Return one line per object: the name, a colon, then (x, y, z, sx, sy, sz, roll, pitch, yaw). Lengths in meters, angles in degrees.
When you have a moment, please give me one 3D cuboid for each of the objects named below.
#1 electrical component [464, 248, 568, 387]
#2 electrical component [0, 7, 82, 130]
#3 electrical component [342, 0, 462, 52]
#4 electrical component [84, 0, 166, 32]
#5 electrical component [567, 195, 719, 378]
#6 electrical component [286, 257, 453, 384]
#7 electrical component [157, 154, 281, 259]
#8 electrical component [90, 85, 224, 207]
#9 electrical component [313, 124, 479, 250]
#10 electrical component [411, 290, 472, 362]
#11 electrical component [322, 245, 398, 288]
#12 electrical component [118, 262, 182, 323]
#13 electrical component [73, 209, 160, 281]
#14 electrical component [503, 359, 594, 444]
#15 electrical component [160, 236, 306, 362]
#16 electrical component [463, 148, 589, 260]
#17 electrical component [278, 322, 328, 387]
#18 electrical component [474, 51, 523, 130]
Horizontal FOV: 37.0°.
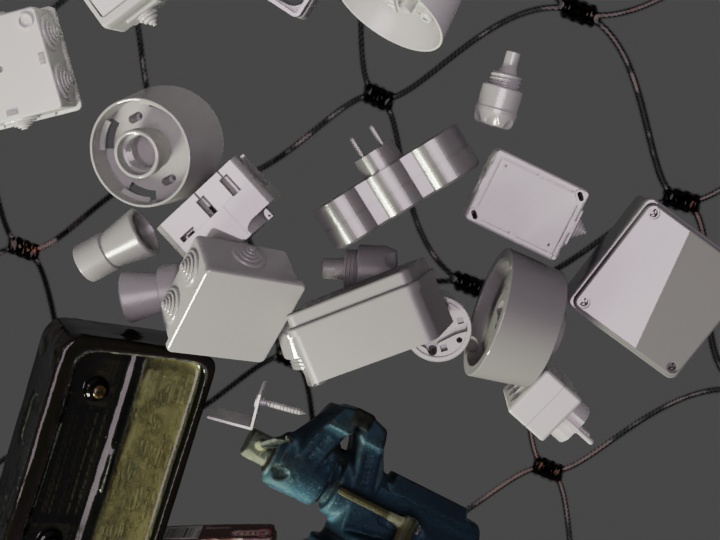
electrical component: (0.131, 0.042, 0.868, 0.060, 0.108, 0.108, 18, 100, -6)
electrical component: (-0.289, -0.165, 0.887, 0.100, 0.048, 0.099, -13, 99, 5)
electrical component: (0.032, -0.219, 0.837, 0.099, 0.099, 0.064, 31, 93, -2)
electrical component: (-0.195, -0.237, 0.864, 0.062, 0.061, 0.096, -35, 95, 8)
electrical component: (0.242, 0.012, 0.879, 0.109, 0.056, 0.108, 36, 99, -3)
electrical component: (0.008, 0.038, 0.844, 0.113, 0.078, 0.057, -22, 93, 18)
electrical component: (-0.113, -0.045, 0.895, 0.089, 0.050, 0.055, -42, 93, 9)
electrical component: (-0.171, -0.102, 0.895, 0.099, 0.064, 0.099, 4, 106, 15)
electrical component: (0.020, -0.082, 0.880, 0.138, 0.052, 0.073, -31, 96, 8)
electrical component: (0.065, 0.045, 0.900, 0.055, 0.047, 0.055, 1, 99, 3)
electrical component: (0.000, 0.000, 0.899, 0.062, 0.043, 0.043, 3, 99, 5)
electrical component: (-0.171, 0.019, 0.911, 0.055, 0.045, 0.045, -9, 98, 4)
electrical component: (-0.209, -0.018, 0.910, 0.065, 0.044, 0.044, -27, 97, 12)
electrical component: (0.165, 0.117, 0.896, 0.077, 0.065, 0.047, 42, 99, -3)
electrical component: (-0.105, 0.023, 0.870, 0.100, 0.048, 0.099, 10, 126, -32)
electrical component: (0.139, -0.052, 0.873, 0.096, 0.061, 0.061, 26, 99, -1)
electrical component: (-0.044, 0.067, 0.912, 0.043, 0.043, 0.062, -15, 100, 6)
electrical component: (0.116, -0.147, 0.873, 0.035, 0.035, 0.061, 16, 98, 1)
